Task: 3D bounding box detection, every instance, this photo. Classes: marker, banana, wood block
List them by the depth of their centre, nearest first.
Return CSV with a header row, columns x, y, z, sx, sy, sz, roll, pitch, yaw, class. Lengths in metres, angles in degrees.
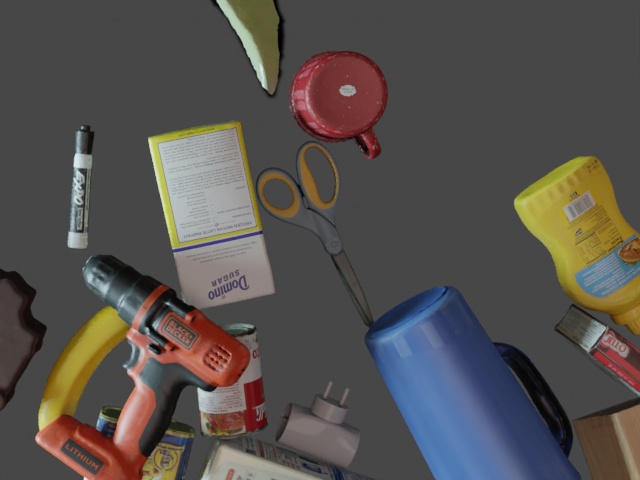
x,y,z,sx,sy,sz,roll,pitch,yaw,class
-0.235,-0.053,1.050,0.020,0.020,0.121,4,95,-8,marker
-0.222,0.120,1.058,0.198,0.037,0.069,-45,97,-1,banana
0.348,0.267,1.087,0.090,0.090,0.206,-15,81,-20,wood block

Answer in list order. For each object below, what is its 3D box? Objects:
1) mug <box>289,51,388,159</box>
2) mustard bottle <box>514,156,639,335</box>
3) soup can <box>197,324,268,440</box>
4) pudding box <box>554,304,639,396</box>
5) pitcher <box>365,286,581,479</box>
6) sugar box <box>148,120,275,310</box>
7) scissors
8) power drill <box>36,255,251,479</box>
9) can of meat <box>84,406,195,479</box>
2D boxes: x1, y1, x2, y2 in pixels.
x,y,z,sx,sy,sz,roll,pitch,yaw,class
0.026,-0.131,1.045,0.093,0.081,0.117,-29,98,-4,mug
0.287,0.015,1.105,0.096,0.058,0.191,-33,98,-8,mustard bottle
-0.091,0.139,1.062,0.068,0.068,0.102,-7,95,-7,soup can
0.297,0.114,1.088,0.090,0.113,0.039,39,91,-9,pudding box
0.155,0.167,1.076,0.145,0.149,0.243,-29,95,12,pitcher
-0.107,-0.024,1.057,0.093,0.048,0.176,-11,100,-6,sugar box
-0.007,0.001,1.087,0.096,0.016,0.202,-10,96,-5,scissors
-0.185,0.129,1.006,0.184,0.057,0.187,34,91,11,power drill
-0.181,0.219,1.064,0.102,0.057,0.084,14,91,-9,can of meat
